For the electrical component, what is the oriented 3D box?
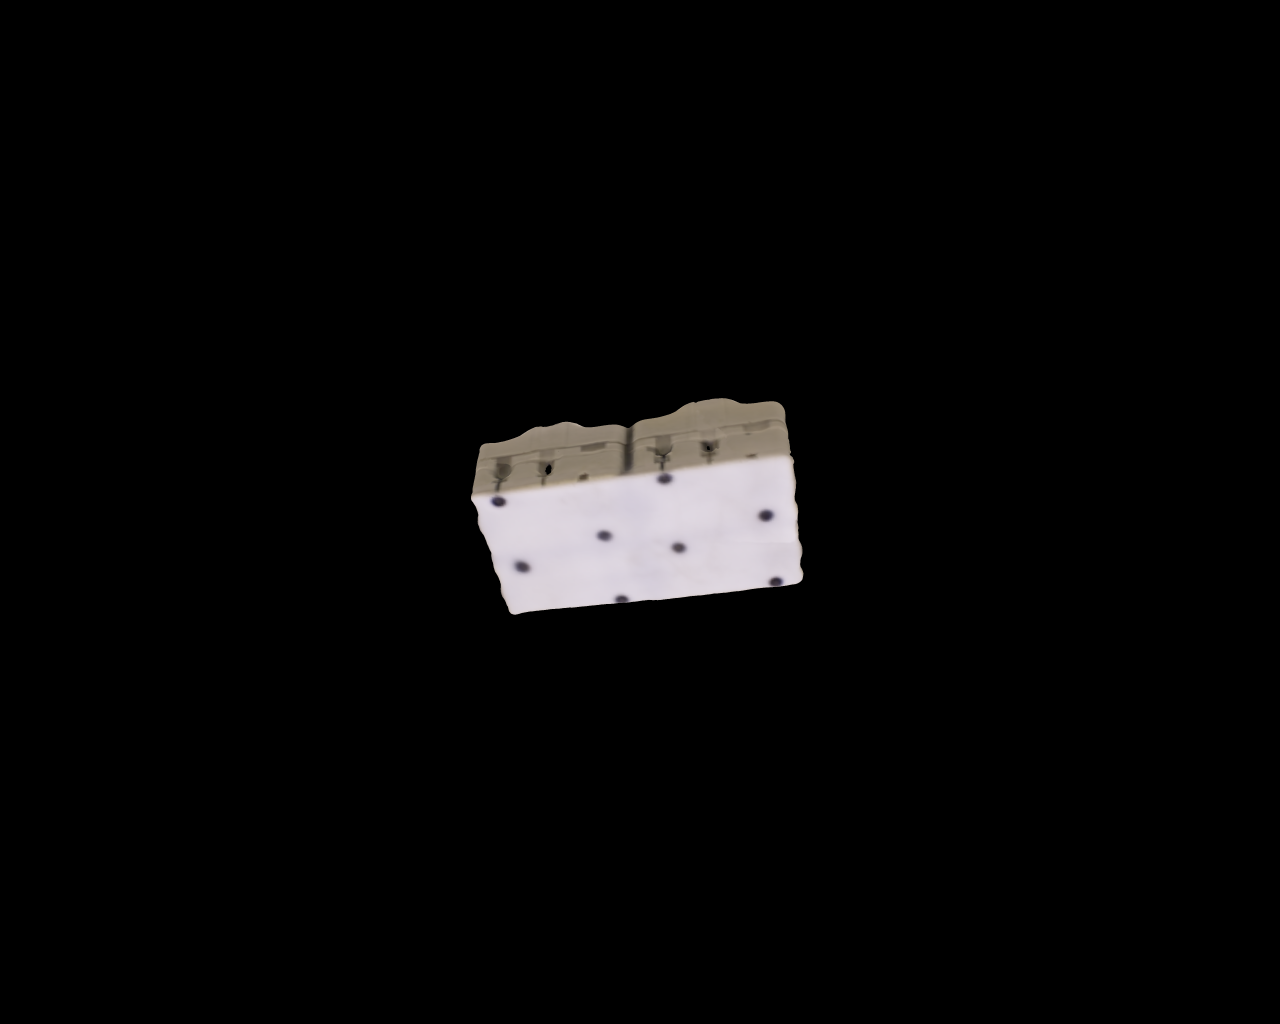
[{"bbox_3d":[0.001,-0.003,0.650,0.186,0.105,0.060,-7,40,6],"label":"electrical component"}]
